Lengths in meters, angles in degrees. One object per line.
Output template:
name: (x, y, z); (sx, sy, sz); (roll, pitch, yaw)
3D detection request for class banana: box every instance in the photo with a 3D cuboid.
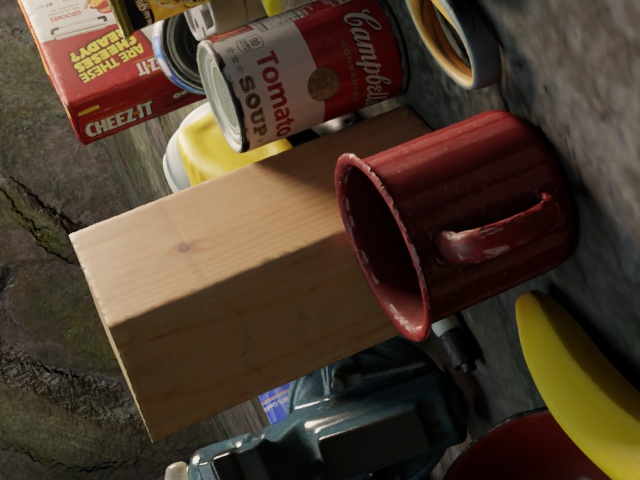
banana: (0.138, 0.075, 0.451); (0.198, 0.037, 0.069); (-155, 73, -67)

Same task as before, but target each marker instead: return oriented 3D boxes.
marker: (0.068, 0.031, 0.682); (0.020, 0.020, 0.121); (99, 146, -66)

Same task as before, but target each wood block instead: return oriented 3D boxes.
wood block: (-0.020, 0.014, 0.592); (0.091, 0.206, 0.090); (-126, 19, -47)

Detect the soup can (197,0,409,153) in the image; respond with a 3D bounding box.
soup can: (-0.011, -0.097, 0.604); (0.068, 0.102, 0.068); (158, 90, -77)

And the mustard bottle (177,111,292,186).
mustard bottle: (-0.037, 0.011, 0.714); (0.096, 0.058, 0.191); (33, 149, 38)

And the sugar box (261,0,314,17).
sugar box: (-0.047, -0.233, 0.649); (0.093, 0.048, 0.176); (104, 145, -73)

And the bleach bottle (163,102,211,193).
bleach bottle: (-0.084, -0.071, 0.853); (0.068, 0.102, 0.251); (61, 177, -2)

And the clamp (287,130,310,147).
clamp: (-0.005, 0.001, 0.766); (0.164, 0.036, 0.210); (60, 164, 1)

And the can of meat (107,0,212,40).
can of meat: (-0.098, -0.178, 0.661); (0.102, 0.084, 0.057); (91, 155, -75)

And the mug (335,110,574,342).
mug: (0.066, -0.010, 0.486); (0.117, 0.081, 0.093); (-169, 58, -75)

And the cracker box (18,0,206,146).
cracker box: (-0.173, -0.206, 0.931); (0.072, 0.164, 0.214); (88, 156, -63)

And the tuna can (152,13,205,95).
tuna can: (-0.087, -0.158, 0.840); (0.086, 0.086, 0.034); (70, 165, -12)

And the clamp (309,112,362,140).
clamp: (-0.007, -0.084, 0.752); (0.120, 0.039, 0.171); (86, 158, -50)

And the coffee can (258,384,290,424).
coffee can: (0.019, 0.178, 0.931); (0.103, 0.102, 0.140); (119, 128, -73)

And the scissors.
scissors: (0.034, -0.160, 0.515); (0.202, 0.016, 0.096); (61, 164, 25)
